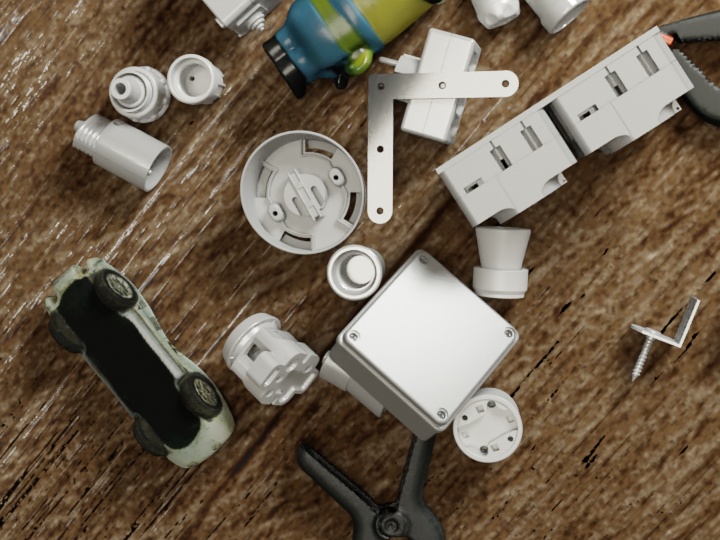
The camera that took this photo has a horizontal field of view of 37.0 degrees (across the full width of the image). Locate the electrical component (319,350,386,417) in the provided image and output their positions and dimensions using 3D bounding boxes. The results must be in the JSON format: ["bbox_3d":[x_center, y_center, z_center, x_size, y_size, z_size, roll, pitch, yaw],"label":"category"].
[{"bbox_3d":[-0.001,0.088,0.898,0.065,0.044,0.044,29,98,10],"label":"electrical component"}]

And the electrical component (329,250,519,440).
[{"bbox_3d":[0.051,0.060,0.857,0.109,0.056,0.108,41,66,4],"label":"electrical component"}]

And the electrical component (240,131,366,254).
[{"bbox_3d":[-0.044,-0.062,0.880,0.099,0.064,0.099,1,94,9],"label":"electrical component"}]

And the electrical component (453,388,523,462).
[{"bbox_3d":[0.105,0.125,0.881,0.055,0.047,0.055,1,94,9],"label":"electrical component"}]

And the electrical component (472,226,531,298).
[{"bbox_3d":[0.114,-0.007,0.871,0.045,0.045,0.055,3,95,8],"label":"electrical component"}]

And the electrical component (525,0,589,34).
[{"bbox_3d":[0.152,-0.217,0.853,0.040,0.040,0.046,-40,81,9],"label":"electrical component"}]

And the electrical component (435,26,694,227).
[{"bbox_3d":[0.156,-0.102,0.827,0.186,0.105,0.060,-33,89,9],"label":"electrical component"}]

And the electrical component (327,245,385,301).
[{"bbox_3d":[0.000,0.000,0.878,0.044,0.065,0.044,1,94,8],"label":"electrical component"}]

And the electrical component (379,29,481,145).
[{"bbox_3d":[0.048,-0.152,0.869,0.076,0.047,0.083,18,97,12],"label":"electrical component"}]

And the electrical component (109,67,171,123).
[{"bbox_3d":[-0.189,-0.148,0.896,0.048,0.062,0.048,1,94,8],"label":"electrical component"}]

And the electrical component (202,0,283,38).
[{"bbox_3d":[-0.103,-0.238,0.877,0.061,0.062,0.096,-40,88,9],"label":"electrical component"}]

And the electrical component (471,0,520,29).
[{"bbox_3d":[0.103,-0.227,0.862,0.035,0.035,0.061,-23,88,9],"label":"electrical component"}]

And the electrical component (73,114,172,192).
[{"bbox_3d":[-0.206,-0.104,0.912,0.081,0.043,0.043,28,98,6],"label":"electrical component"}]

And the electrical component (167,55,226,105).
[{"bbox_3d":[-0.135,-0.157,0.896,0.040,0.046,0.040,1,94,8],"label":"electrical component"}]

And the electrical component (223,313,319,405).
[{"bbox_3d":[-0.076,0.073,0.893,0.057,0.078,0.058,41,99,25],"label":"electrical component"}]
